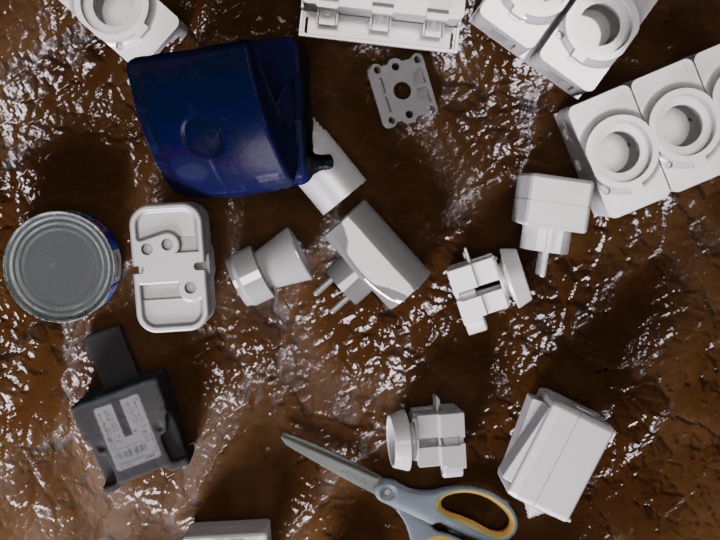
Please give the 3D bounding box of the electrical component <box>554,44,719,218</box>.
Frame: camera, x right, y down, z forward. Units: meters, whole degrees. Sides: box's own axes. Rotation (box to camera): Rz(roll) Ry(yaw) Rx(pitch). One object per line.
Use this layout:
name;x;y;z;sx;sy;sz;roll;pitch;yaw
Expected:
electrical component;0.238;-0.108;0.817;0.150;0.061;0.089;-23;95;1

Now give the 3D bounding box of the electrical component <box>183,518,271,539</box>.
electrical component;-0.103;0.228;0.834;0.066;0.076;0.047;-3;95;-1

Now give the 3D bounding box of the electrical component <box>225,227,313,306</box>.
electrical component;-0.070;-0.002;0.831;0.055;0.045;0.045;-26;95;2

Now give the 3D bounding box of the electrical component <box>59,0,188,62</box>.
electrical component;-0.181;-0.196;0.807;0.089;0.055;0.050;42;93;-4

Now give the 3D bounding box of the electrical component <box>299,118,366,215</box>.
electrical component;-0.037;-0.087;0.824;0.043;0.043;0.081;-39;94;2

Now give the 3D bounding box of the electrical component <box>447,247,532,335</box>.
electrical component;0.101;0.011;0.835;0.055;0.048;0.066;-18;95;8

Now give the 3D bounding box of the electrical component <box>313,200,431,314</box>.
electrical component;0.000;0.000;0.832;0.079;0.043;0.077;-42;94;3

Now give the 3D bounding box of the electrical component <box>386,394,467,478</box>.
electrical component;0.051;0.132;0.844;0.055;0.048;0.066;-4;95;-8

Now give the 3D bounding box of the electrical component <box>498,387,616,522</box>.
electrical component;0.145;0.146;0.838;0.061;0.061;0.096;26;94;-3

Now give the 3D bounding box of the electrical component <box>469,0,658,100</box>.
electrical component;0.182;-0.237;0.806;0.105;0.060;0.186;35;94;-4

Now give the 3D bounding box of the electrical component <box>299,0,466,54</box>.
electrical component;0.018;-0.210;0.805;0.121;0.063;0.078;6;95;-1

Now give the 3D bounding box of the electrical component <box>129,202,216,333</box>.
electrical component;-0.141;-0.004;0.822;0.054;0.059;0.095;-4;95;-1

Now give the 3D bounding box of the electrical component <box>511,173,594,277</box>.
electrical component;0.143;-0.033;0.820;0.047;0.065;0.076;8;95;-2
